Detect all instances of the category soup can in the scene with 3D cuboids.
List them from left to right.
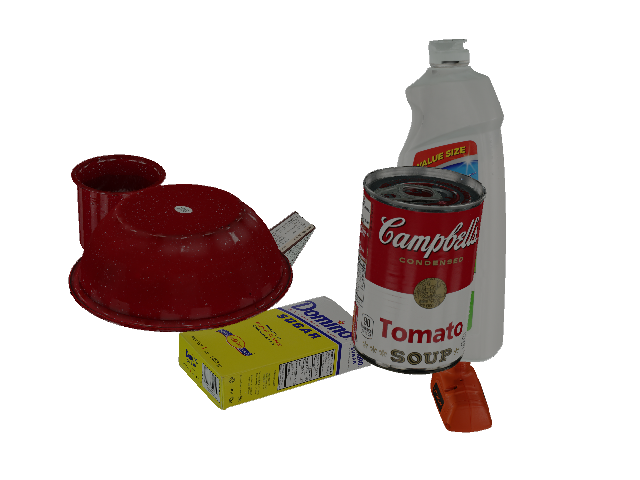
[{"bbox_3d":[0.054,0.016,0.607,0.068,0.102,0.068,3,22,-2],"label":"soup can"}]

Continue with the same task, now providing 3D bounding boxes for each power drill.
[{"bbox_3d":[0.156,0.107,1.141,0.057,0.188,0.184,-2,24,-3],"label":"power drill"}]

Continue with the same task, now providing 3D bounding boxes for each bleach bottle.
[{"bbox_3d":[0.096,-0.033,0.852,0.103,0.251,0.068,3,14,23],"label":"bleach bottle"}]

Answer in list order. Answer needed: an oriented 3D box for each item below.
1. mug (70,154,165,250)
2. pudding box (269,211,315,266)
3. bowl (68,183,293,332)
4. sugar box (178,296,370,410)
[{"bbox_3d":[-0.204,-0.037,1.090,0.093,0.081,0.117,2,28,-5],"label":"mug"},{"bbox_3d":[-0.060,0.024,1.263,0.039,0.090,0.113,35,32,8],"label":"pudding box"},{"bbox_3d":[-0.099,0.002,0.763,0.162,0.055,0.162,2,26,-1],"label":"bowl"},{"bbox_3d":[-0.044,0.109,1.074,0.175,0.048,0.093,-16,33,-30],"label":"sugar box"}]
